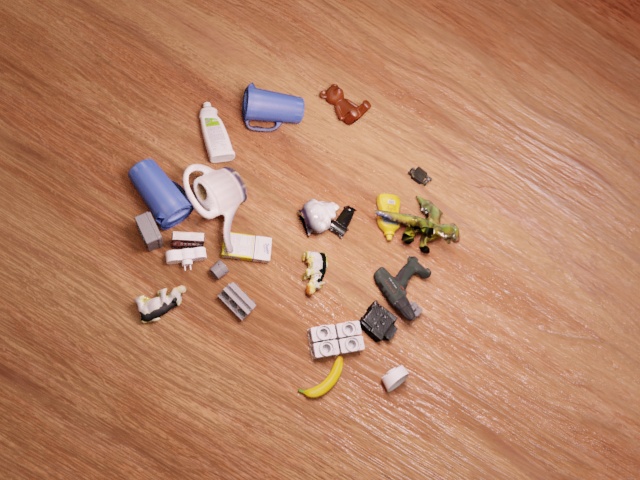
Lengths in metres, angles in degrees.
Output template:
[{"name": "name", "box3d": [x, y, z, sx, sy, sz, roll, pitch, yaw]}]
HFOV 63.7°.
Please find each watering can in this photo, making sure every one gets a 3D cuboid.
[{"name": "watering can", "box3d": [-0.354, -0.135, 1.871, 0.228, 0.102, 0.348, -32, 90, -43]}]

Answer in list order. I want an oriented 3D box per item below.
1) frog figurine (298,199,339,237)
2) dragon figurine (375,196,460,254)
[{"name": "frog figurine", "box3d": [0.006, -0.100, 1.979, 0.160, 0.120, 0.140, -23, 58, -11]}, {"name": "dragon figurine", "box3d": [0.413, -0.087, 2.105, 0.409, 0.120, 0.249, 30, 39, -11]}]
